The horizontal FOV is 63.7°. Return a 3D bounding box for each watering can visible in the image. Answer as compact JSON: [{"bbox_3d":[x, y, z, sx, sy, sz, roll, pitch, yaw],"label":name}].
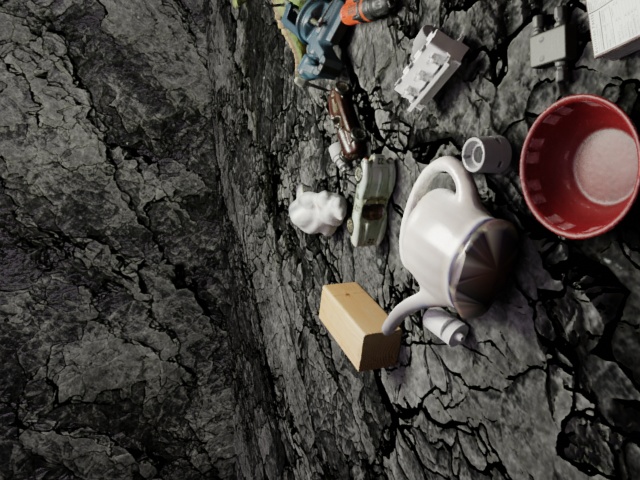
[{"bbox_3d":[0.189,0.047,0.810,0.228,0.104,0.342,-135,51,-58],"label":"watering can"}]

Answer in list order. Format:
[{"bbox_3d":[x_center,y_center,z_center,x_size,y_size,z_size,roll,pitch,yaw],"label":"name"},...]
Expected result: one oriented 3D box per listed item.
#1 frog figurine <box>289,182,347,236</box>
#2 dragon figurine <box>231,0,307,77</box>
[{"bbox_3d":[0.004,-0.062,1.242,0.161,0.124,0.135,34,158,52],"label":"frog figurine"},{"bbox_3d":[-0.114,-0.612,1.284,0.124,0.243,0.403,40,128,53],"label":"dragon figurine"}]
